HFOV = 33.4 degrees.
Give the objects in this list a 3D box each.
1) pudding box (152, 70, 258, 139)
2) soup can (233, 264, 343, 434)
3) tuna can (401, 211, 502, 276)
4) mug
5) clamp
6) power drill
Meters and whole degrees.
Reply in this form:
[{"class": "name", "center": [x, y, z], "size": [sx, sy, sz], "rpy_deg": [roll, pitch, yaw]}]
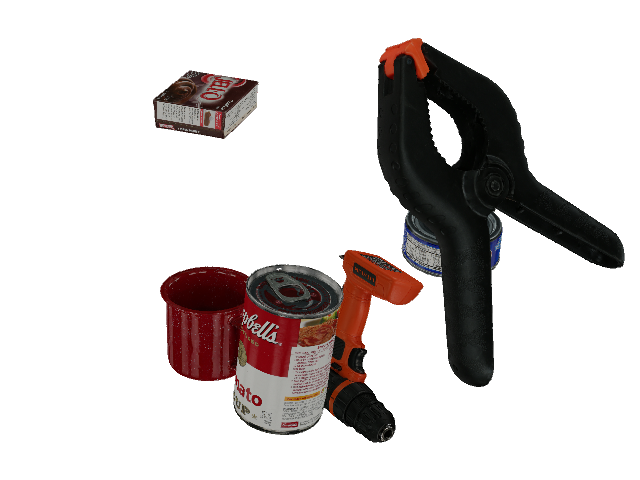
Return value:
[{"class": "pudding box", "center": [-0.132, -0.160, 1.248], "size": [0.090, 0.039, 0.113], "rpy_deg": [10, 31, 13]}, {"class": "soup can", "center": [-0.024, 0.077, 0.755], "size": [0.068, 0.102, 0.068], "rpy_deg": [7, 28, -4]}, {"class": "tuna can", "center": [0.114, -0.003, 0.927], "size": [0.086, 0.034, 0.086], "rpy_deg": [1, 31, -1]}, {"class": "mug", "center": [-0.099, 0.086, 1.027], "size": [0.117, 0.081, 0.093], "rpy_deg": [25, 34, 38]}, {"class": "clamp", "center": [0.074, -0.015, 0.532], "size": [0.120, 0.171, 0.039], "rpy_deg": [-47, 15, -26]}, {"class": "power drill", "center": [0.049, 0.119, 1.240], "size": [0.057, 0.188, 0.185], "rpy_deg": [13, 15, -41]}]
